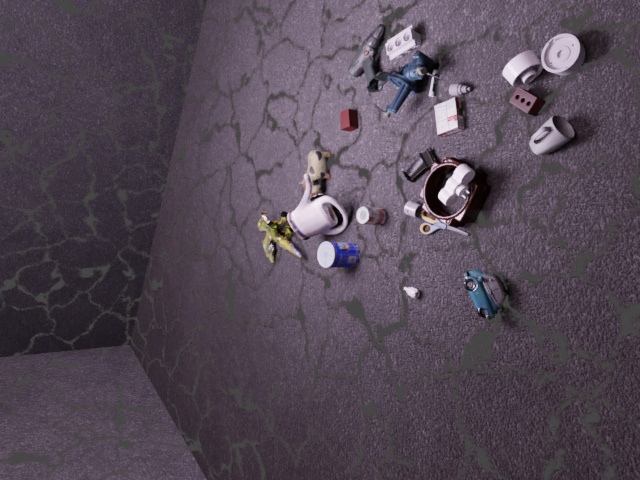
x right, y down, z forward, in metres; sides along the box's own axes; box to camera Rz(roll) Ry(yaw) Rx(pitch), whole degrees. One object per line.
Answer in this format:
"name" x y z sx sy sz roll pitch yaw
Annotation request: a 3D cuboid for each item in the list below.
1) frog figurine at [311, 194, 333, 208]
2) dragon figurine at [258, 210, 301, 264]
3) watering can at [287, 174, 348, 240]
"frog figurine" 0.007 -0.111 2.197 0.137 0.125 0.156 5 127 41
"dragon figurine" -0.205 0.008 2.438 0.418 0.123 0.237 60 146 37
"watering can" -0.034 -0.117 2.044 0.222 0.342 0.106 -27 43 19
